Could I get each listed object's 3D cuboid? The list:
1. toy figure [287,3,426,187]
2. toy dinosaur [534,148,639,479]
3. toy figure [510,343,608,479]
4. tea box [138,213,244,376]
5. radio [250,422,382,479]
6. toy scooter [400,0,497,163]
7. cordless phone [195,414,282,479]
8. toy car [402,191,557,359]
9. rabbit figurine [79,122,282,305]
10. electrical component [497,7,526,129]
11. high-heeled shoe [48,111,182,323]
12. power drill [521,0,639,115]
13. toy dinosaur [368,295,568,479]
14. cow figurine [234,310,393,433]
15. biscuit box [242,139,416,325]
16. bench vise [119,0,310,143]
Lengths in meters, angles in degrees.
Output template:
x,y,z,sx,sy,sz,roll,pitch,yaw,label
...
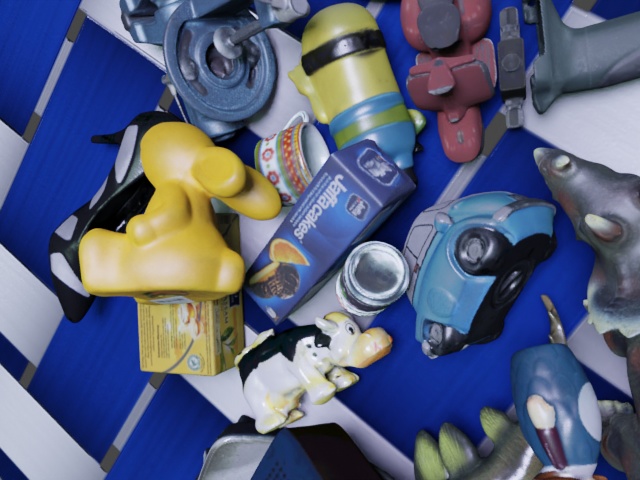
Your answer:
x,y,z,sx,sy,sz,roll,pitch,yaw,label
0.042,-0.127,0.495,0.089,0.082,0.180,-30,78,50,toy figure
0.253,0.121,0.373,0.131,0.192,0.404,-10,89,24,toy dinosaur
0.171,0.152,0.376,0.058,0.064,0.154,132,137,-58,toy figure
-0.141,0.056,0.587,0.098,0.068,0.169,0,93,22,tea box
-0.025,0.283,0.451,0.131,0.073,0.229,39,108,43,radio
0.104,-0.157,0.443,0.075,0.135,0.183,-7,90,23,toy scooter
-0.105,0.265,0.527,0.089,0.184,0.146,24,102,23,cordless phone
0.125,0.020,0.473,0.103,0.109,0.161,43,125,38,toy car
-0.125,-0.033,0.485,0.162,0.121,0.173,-13,69,23,rabbit figurine
0.164,-0.143,0.458,0.021,0.063,0.094,-2,94,21,electrical component
-0.214,-0.021,0.602,0.145,0.086,0.248,7,91,22,high-heeled shoe
0.265,-0.186,0.414,0.207,0.086,0.231,-4,95,14,power drill
0.103,0.272,0.450,0.199,0.105,0.471,39,95,35,toy dinosaur
-0.010,0.117,0.543,0.167,0.068,0.098,-38,69,19,cow figurine
-0.001,-0.001,0.491,0.063,0.059,0.202,47,133,8,biscuit box
-0.097,-0.209,0.506,0.241,0.129,0.223,2,104,51,bench vise
